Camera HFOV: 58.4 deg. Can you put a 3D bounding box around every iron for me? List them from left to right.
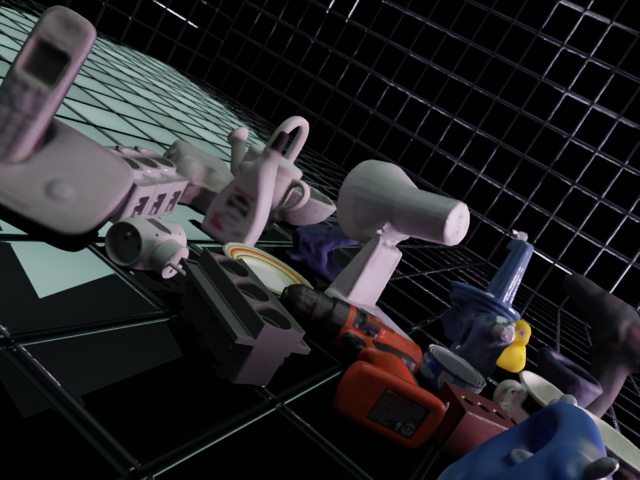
[{"bbox_3d":[0.167,0.180,0.443,0.118,0.141,0.259,34,12,14],"label":"iron"}]

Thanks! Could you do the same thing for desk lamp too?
[{"bbox_3d":[0.095,0.014,0.784,0.118,0.213,0.202,19,17,-46],"label":"desk lamp"}]

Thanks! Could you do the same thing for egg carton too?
[{"bbox_3d":[-0.193,-0.099,0.892,0.107,0.069,0.150,25,13,-29],"label":"egg carton"}]

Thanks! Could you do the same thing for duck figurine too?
[{"bbox_3d":[0.345,0.183,1.026,0.105,0.086,0.077,20,16,-44],"label":"duck figurine"}]

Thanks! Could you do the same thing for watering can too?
[{"bbox_3d":[-0.087,-0.124,0.952,0.173,0.194,0.101,30,11,-3],"label":"watering can"}]

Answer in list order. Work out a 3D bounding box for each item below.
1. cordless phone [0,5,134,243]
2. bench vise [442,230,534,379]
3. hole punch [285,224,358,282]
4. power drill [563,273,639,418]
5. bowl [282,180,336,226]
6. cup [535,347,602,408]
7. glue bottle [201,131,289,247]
[{"bbox_3d":[-0.231,-0.104,0.524,0.148,0.185,0.094,29,11,-8],"label":"cordless phone"},{"bbox_3d":[0.284,0.098,0.895,0.122,0.219,0.207,26,12,-22],"label":"bench vise"},{"bbox_3d":[0.008,0.003,0.916,0.101,0.091,0.109,32,11,3],"label":"hole punch"},{"bbox_3d":[0.452,0.196,0.934,0.229,0.208,0.076,34,12,16],"label":"power drill"},{"bbox_3d":[-0.056,-0.076,1.132,0.167,0.074,0.167,30,11,-6],"label":"bowl"},{"bbox_3d":[0.336,0.217,0.836,0.092,0.095,0.117,27,12,-21],"label":"cup"},{"bbox_3d":[-0.090,-0.070,0.770,0.078,0.173,0.037,33,11,9],"label":"glue bottle"}]
